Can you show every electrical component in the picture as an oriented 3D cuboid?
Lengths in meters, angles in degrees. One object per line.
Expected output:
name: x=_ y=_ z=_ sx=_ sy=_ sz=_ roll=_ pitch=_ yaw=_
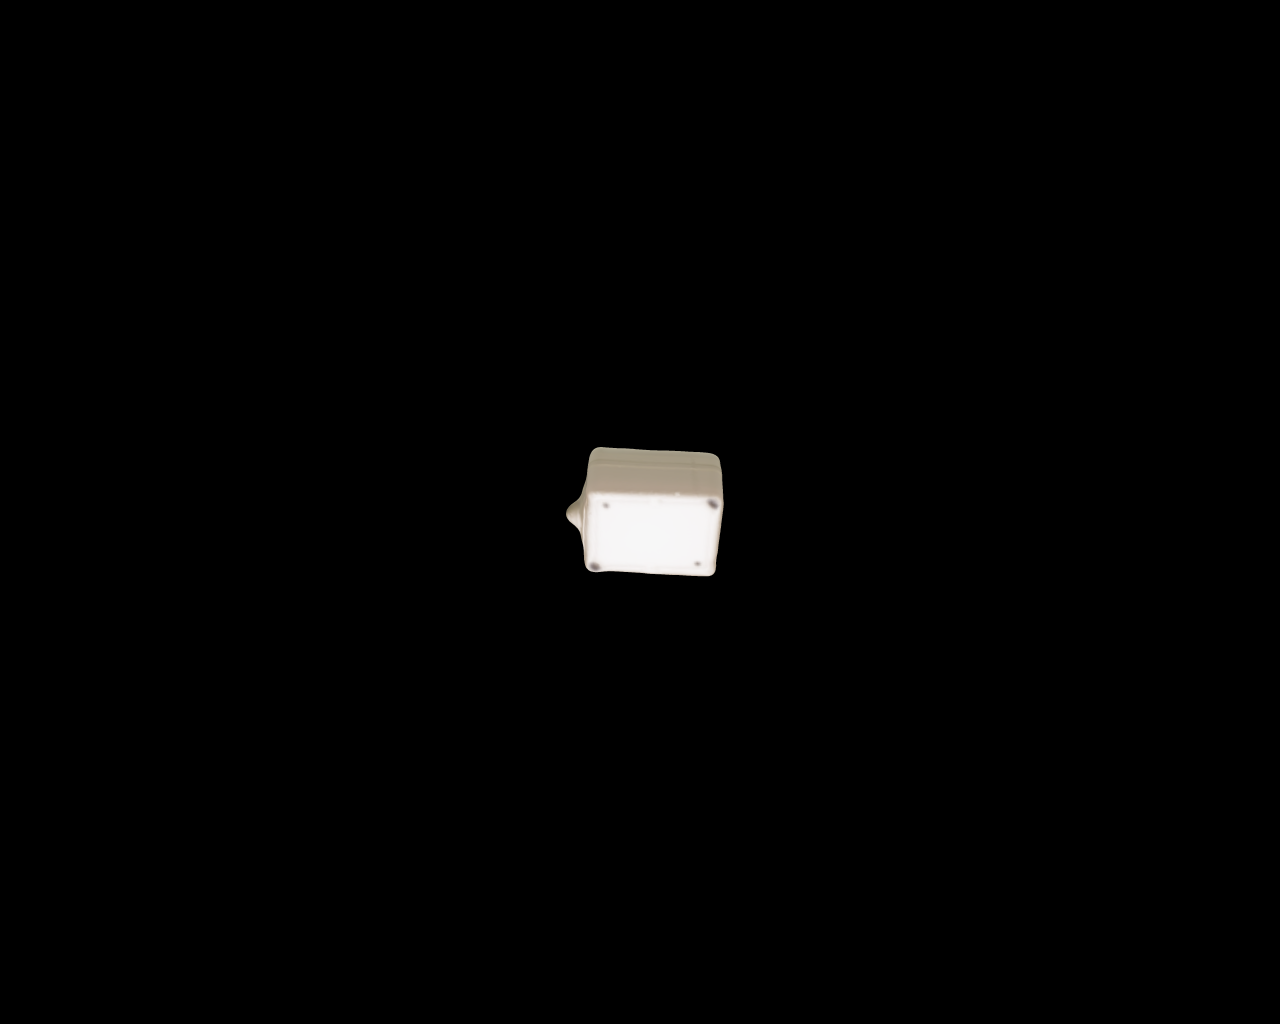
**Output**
electrical component: x=0.001 y=-0.003 z=0.650 sx=0.096 sy=0.061 sz=0.061 roll=3 pitch=35 yaw=-2
